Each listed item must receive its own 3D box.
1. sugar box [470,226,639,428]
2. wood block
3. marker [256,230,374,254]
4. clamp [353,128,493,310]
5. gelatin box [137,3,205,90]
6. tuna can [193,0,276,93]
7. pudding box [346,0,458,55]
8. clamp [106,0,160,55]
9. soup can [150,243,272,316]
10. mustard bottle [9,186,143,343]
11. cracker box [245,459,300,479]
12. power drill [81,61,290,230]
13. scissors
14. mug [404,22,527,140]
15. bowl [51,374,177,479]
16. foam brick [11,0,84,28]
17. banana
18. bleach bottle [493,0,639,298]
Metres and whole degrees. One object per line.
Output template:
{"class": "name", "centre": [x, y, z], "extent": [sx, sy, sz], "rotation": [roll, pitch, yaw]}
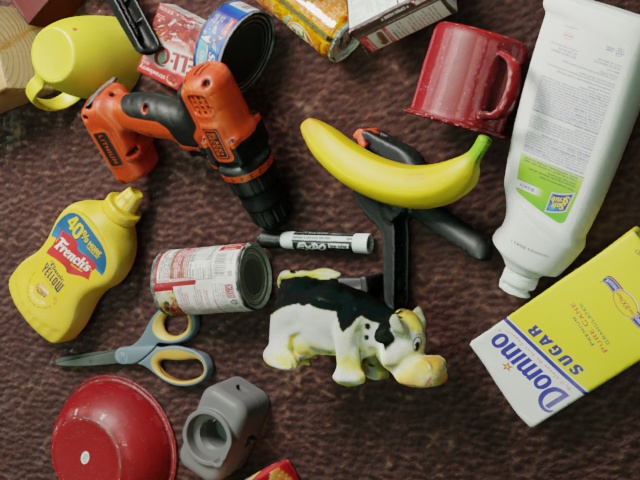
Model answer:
{"class": "sugar box", "centre": [0.224, 0.076, 0.904], "extent": [0.176, 0.048, 0.093], "rotation": [-39, 78, 23]}
{"class": "wood block", "centre": [-0.394, -0.177, 1.162], "extent": [0.206, 0.090, 0.090], "rotation": [-15, 89, 28]}
{"class": "marker", "centre": [-0.007, 0.001, 1.026], "extent": [0.121, 0.020, 0.020], "rotation": [2, 97, 26]}
{"class": "clamp", "centre": [0.071, -0.020, 0.972], "extent": [0.120, 0.039, 0.171], "rotation": [-42, 67, 27]}
{"class": "gelatin box", "centre": [-0.131, -0.185, 1.062], "extent": [0.089, 0.030, 0.073], "rotation": [29, 108, 21]}
{"class": "tuna can", "centre": [-0.081, -0.181, 1.006], "extent": [0.034, 0.086, 0.086], "rotation": [30, 108, 22]}
{"class": "pudding box", "centre": [0.067, -0.228, 0.926], "extent": [0.090, 0.039, 0.113], "rotation": [-23, 50, 28]}
{"class": "clamp", "centre": [-0.220, -0.281, 1.069], "extent": [0.210, 0.036, 0.164], "rotation": [23, 118, 40]}
{"class": "soup can", "centre": [-0.107, 0.039, 1.054], "extent": [0.102, 0.068, 0.068], "rotation": [-5, 93, 27]}
{"class": "mustard bottle", "centre": [-0.247, 0.015, 1.128], "extent": [0.192, 0.058, 0.096], "rotation": [-47, 71, 23]}
{"class": "cracker box", "centre": [-0.121, 0.298, 1.008], "extent": [0.164, 0.213, 0.072], "rotation": [-36, 80, 25]}
{"class": "power drill", "centre": [-0.128, -0.089, 1.031], "extent": [0.188, 0.057, 0.184], "rotation": [5, 133, 34]}
{"class": "scissors", "centre": [-0.200, 0.105, 1.138], "extent": [0.202, 0.016, 0.096], "rotation": [9, 98, 26]}
{"class": "mug", "centre": [0.131, -0.133, 0.895], "extent": [0.117, 0.093, 0.081], "rotation": [34, 110, 66]}
{"class": "bowl", "centre": [-0.235, 0.229, 1.147], "extent": [0.162, 0.055, 0.162], "rotation": [3, 96, 26]}
{"class": "foam brick", "centre": [-0.295, -0.269, 1.123], "extent": [0.051, 0.052, 0.078], "rotation": [-41, 78, 24]}
{"class": "banana", "centre": [0.063, -0.065, 0.930], "extent": [0.198, 0.037, 0.069], "rotation": [10, 96, 36]}
{"class": "bleach bottle", "centre": [0.198, -0.073, 0.892], "extent": [0.103, 0.067, 0.251], "rotation": [28, 111, 30]}
